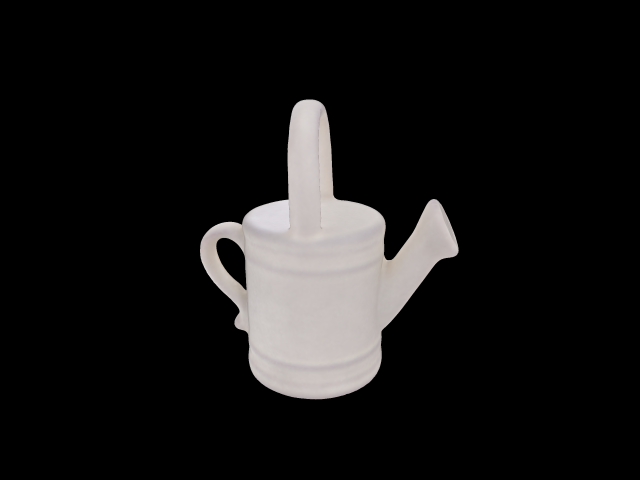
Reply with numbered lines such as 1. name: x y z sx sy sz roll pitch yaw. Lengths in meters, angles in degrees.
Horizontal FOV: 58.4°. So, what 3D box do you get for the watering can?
1. watering can: 0.004 0.001 0.402 0.173 0.194 0.100 -5 20 -12
